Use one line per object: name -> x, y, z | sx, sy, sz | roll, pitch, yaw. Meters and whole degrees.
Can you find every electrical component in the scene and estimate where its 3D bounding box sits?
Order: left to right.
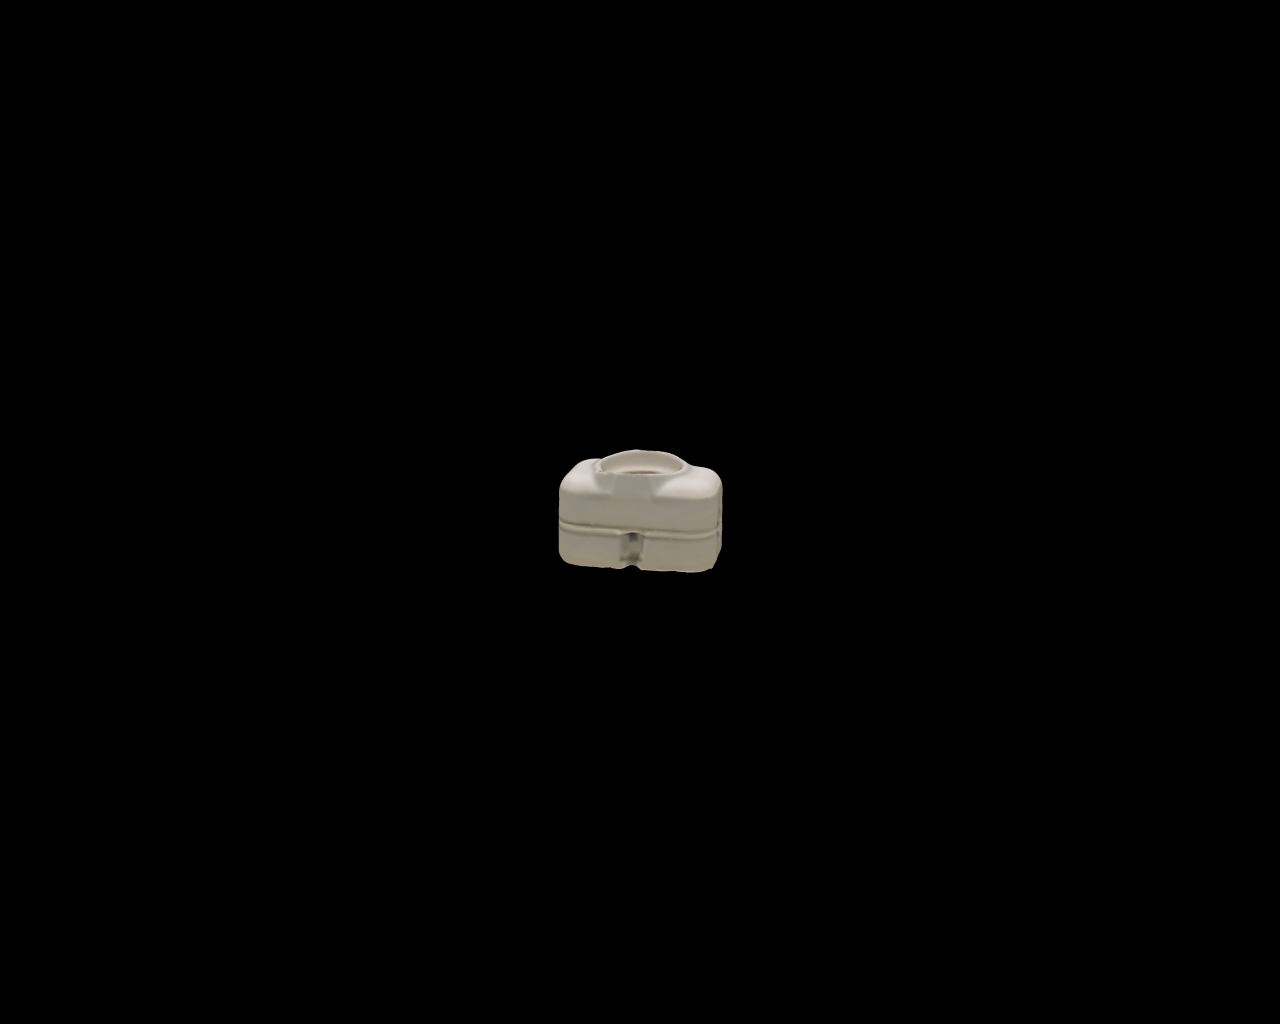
electrical component -> 0.001, -0.003, 0.650 | 0.095, 0.059, 0.054 | 4, 20, 12
